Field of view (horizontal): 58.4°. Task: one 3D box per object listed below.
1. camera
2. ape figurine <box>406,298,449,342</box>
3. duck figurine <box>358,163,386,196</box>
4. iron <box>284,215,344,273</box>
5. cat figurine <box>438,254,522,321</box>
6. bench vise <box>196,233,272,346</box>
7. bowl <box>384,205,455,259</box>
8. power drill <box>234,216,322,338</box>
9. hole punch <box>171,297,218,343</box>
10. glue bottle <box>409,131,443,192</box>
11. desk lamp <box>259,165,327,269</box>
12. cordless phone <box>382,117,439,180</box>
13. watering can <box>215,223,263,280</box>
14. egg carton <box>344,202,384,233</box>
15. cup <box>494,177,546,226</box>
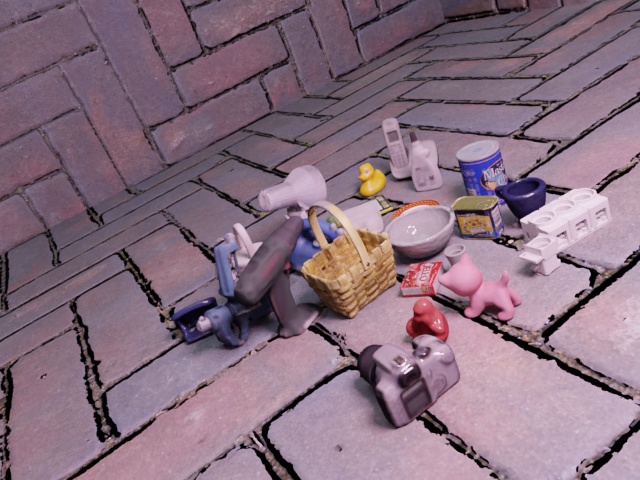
[{"bbox_3d":[0.129,0.205,0.935,0.143,0.101,0.136,-32,26,-19],"label":"camera"},{"bbox_3d":[0.190,0.144,1.017,0.076,0.092,0.077,-33,27,-20],"label":"ape figurine"},{"bbox_3d":[0.150,-0.192,1.730,0.077,0.086,0.105,1,34,41],"label":"duck figurine"},{"bbox_3d":[0.013,0.005,1.387,0.257,0.142,0.119,6,37,46],"label":"iron"},{"bbox_3d":[0.285,0.080,1.033,0.127,0.118,0.067,-3,31,36],"label":"cat figurine"},{"bbox_3d":[-0.189,0.109,1.255,0.121,0.220,0.208,-7,29,30],"label":"bench vise"},{"bbox_3d":[0.233,-0.007,1.303,0.167,0.075,0.167,-19,25,9],"label":"bowl"},{"bbox_3d":[-0.077,0.089,1.215,0.075,0.209,0.230,0,34,41],"label":"power drill"},{"bbox_3d":[-0.295,0.177,1.367,0.108,0.091,0.101,-25,25,-5],"label":"hole punch"},{"bbox_3d":[0.277,-0.218,1.568,0.078,0.173,0.037,-8,29,30],"label":"glue bottle"},{"bbox_3d":[-0.064,-0.067,1.510,0.117,0.214,0.204,7,38,47],"label":"desk lamp"},{"bbox_3d":[0.264,-0.280,1.690,0.147,0.185,0.094,-13,27,20],"label":"cordless phone"},{"bbox_3d":[-0.169,0.051,1.386,0.173,0.194,0.100,-39,29,-31],"label":"watering can"},{"bbox_3d":[0.110,-0.039,1.478,0.107,0.069,0.150,-20,25,7],"label":"egg carton"},{"bbox_3d":[0.437,-0.076,1.243,0.092,0.095,0.117,-38,29,-30],"label":"cup"}]
